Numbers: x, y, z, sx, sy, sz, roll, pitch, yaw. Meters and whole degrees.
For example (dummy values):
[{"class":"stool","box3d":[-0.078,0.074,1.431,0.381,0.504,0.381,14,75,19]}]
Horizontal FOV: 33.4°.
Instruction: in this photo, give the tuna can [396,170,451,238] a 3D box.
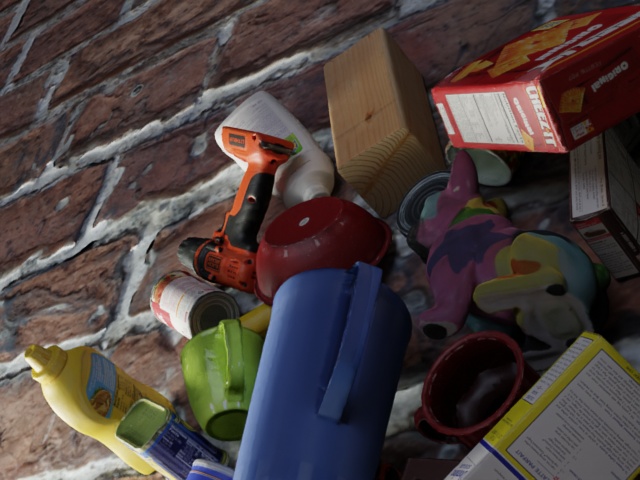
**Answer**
[{"class":"tuna can","box3d":[0.120,-0.029,1.085,0.086,0.033,0.086,-30,37,25]}]

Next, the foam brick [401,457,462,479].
[{"class":"foam brick","box3d":[0.105,0.207,0.839,0.078,0.051,0.053,-8,49,44]}]

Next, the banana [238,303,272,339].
[{"class":"banana","box3d":[-0.068,0.091,1.150,0.198,0.037,0.069,-31,8,20]}]

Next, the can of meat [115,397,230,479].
[{"class":"can of meat","box3d":[-0.153,0.209,1.083,0.057,0.084,0.102,-53,24,-17]}]

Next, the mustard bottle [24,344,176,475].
[{"class":"mustard bottle","box3d":[-0.236,0.167,1.137,0.058,0.191,0.096,-32,36,22]}]

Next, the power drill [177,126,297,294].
[{"class":"power drill","box3d":[-0.102,-0.038,1.270,0.185,0.057,0.188,16,94,53]}]

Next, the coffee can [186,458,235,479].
[{"class":"coffee can","box3d":[-0.098,0.280,0.945,0.103,0.102,0.140,1,56,49]}]

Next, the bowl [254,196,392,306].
[{"class":"bowl","box3d":[-0.007,0.001,1.133,0.162,0.055,0.162,-21,27,11]}]

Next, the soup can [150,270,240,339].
[{"class":"soup can","box3d":[-0.145,0.079,1.240,0.068,0.068,0.102,-54,35,-11]}]

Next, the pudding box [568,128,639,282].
[{"class":"pudding box","box3d":[0.245,-0.036,0.901,0.039,0.090,0.113,-23,40,31]}]

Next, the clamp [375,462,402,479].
[{"class":"clamp","box3d":[0.041,0.264,0.864,0.120,0.039,0.171,1,56,47]}]

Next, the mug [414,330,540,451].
[{"class":"mug","box3d":[0.132,0.137,0.855,0.117,0.081,0.093,-28,38,27]}]

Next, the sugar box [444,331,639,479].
[{"class":"sugar box","box3d":[0.169,0.161,0.771,0.176,0.093,0.048,-45,2,0]}]

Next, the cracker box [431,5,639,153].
[{"class":"cracker box","box3d":[0.214,-0.144,0.928,0.164,0.072,0.214,-29,13,-12]}]

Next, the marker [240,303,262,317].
[{"class":"marker","box3d":[-0.042,0.065,1.183,0.121,0.020,0.020,-34,35,19]}]

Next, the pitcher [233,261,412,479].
[{"class":"pitcher","box3d":[0.002,0.142,0.911,0.145,0.149,0.242,-14,37,26]}]

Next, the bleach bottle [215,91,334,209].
[{"class":"bleach bottle","box3d":[-0.049,-0.096,1.321,0.102,0.068,0.251,-44,36,6]}]

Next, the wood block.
[{"class":"wood block","box3d":[0.070,-0.137,1.203,0.091,0.090,0.206,-32,36,21]}]
